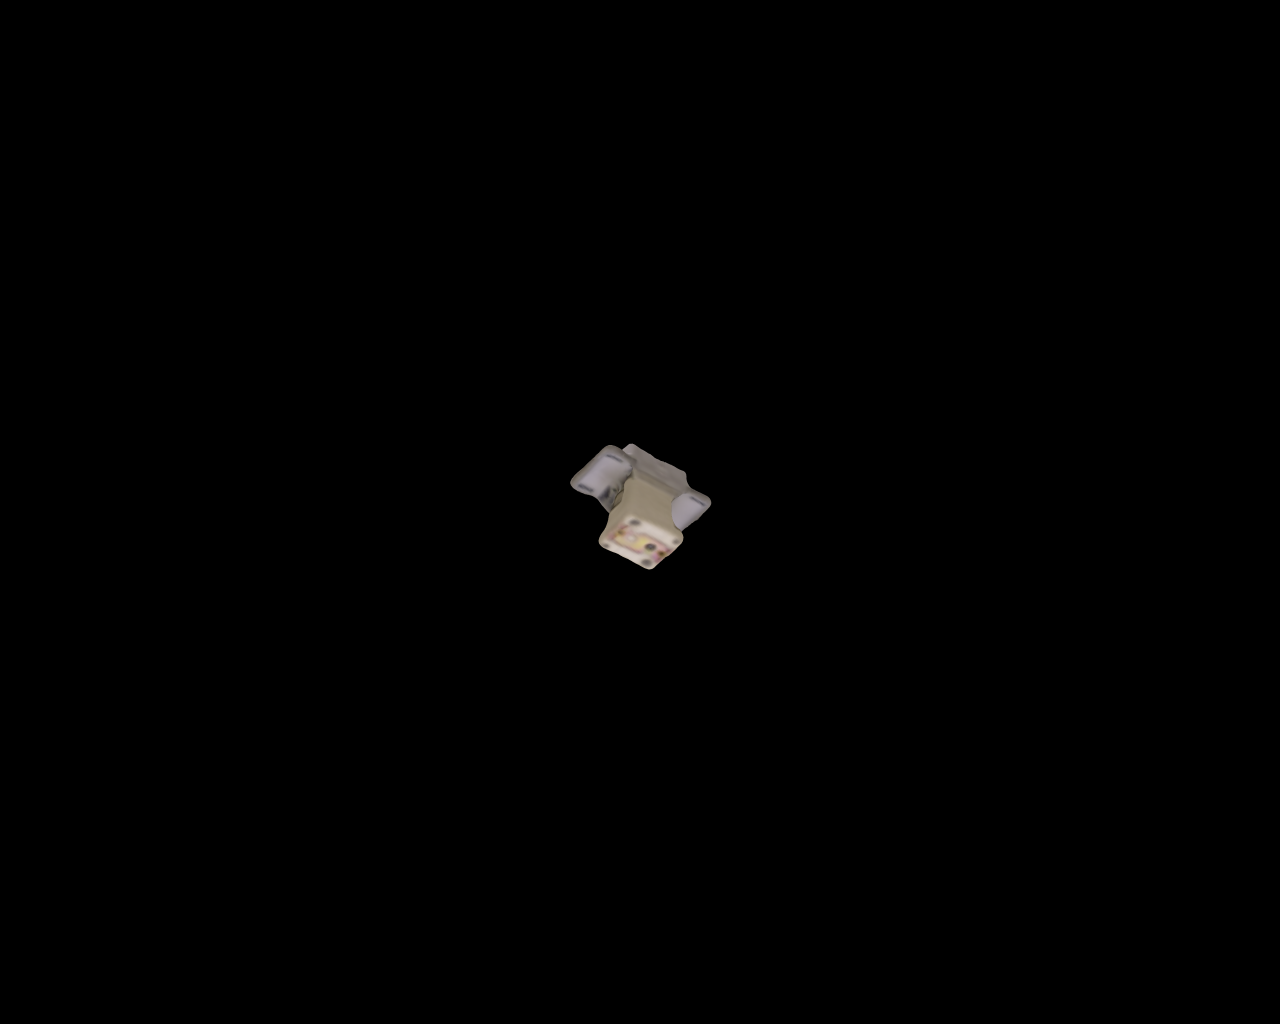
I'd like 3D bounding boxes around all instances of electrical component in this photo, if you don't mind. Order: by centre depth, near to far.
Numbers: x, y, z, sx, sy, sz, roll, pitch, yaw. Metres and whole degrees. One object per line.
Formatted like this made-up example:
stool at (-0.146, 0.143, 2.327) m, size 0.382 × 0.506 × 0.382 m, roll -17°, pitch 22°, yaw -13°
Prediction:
electrical component at (0.001, -0.003, 0.650) m, size 0.081 × 0.064 × 0.042 m, roll 26°, pitch -49°, yaw -25°
